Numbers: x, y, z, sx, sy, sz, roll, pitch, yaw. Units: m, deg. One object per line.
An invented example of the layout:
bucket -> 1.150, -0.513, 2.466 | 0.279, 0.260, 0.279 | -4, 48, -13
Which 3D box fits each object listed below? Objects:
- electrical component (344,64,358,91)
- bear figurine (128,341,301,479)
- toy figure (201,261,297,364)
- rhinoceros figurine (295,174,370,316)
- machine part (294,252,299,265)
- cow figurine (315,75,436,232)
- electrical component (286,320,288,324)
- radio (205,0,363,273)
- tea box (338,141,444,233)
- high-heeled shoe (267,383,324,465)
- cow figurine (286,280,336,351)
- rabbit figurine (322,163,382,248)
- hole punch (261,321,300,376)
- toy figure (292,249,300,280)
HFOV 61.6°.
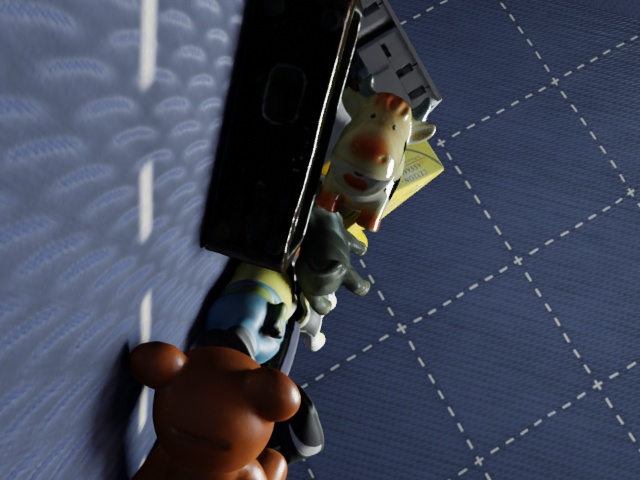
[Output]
electrical component -> 0.033, -0.172, 0.690 | 0.058, 0.134, 0.115 | 94, 9, -83
bear figurine -> -0.077, 0.142, 0.388 | 0.132, 0.120, 0.195 | -79, 178, -69
toy figure -> -0.067, 0.068, 0.549 | 0.180, 0.082, 0.089 | -61, 168, -71
rhinoceros figurine -> -0.001, -0.002, 0.632 | 0.073, 0.112, 0.190 | -31, -147, 19
machine part -> -0.074, 0.082, 0.798 | 0.179, 0.056, 0.179 | 15, 91, -87
cow figurine -> 0.050, -0.078, 0.513 | 0.195, 0.085, 0.127 | -48, 160, -80
electrical component -> -0.070, 0.070, 0.670 | 0.021, 0.063, 0.093 | -81, 166, -52
radio -> -0.028, -0.095, 0.451 | 0.131, 0.073, 0.229 | -69, 173, -75
tea box -> 0.069, -0.068, 0.706 | 0.098, 0.068, 0.169 | -26, 173, -28
high-heeled shoe -> -0.084, 0.239, 0.617 | 0.086, 0.145, 0.248 | 61, -24, 23
cow figurine -> -0.010, 0.067, 0.768 | 0.098, 0.068, 0.167 | 89, 17, -55
rabbit figurine -> 0.009, -0.039, 0.841 | 0.121, 0.162, 0.173 | -63, 180, 28
hole punch -> -0.083, 0.150, 0.633 | 0.142, 0.092, 0.115 | -77, -175, -55
toy figure -> -0.045, -0.011, 0.716 | 0.058, 0.064, 0.154 | -17, -131, 42
